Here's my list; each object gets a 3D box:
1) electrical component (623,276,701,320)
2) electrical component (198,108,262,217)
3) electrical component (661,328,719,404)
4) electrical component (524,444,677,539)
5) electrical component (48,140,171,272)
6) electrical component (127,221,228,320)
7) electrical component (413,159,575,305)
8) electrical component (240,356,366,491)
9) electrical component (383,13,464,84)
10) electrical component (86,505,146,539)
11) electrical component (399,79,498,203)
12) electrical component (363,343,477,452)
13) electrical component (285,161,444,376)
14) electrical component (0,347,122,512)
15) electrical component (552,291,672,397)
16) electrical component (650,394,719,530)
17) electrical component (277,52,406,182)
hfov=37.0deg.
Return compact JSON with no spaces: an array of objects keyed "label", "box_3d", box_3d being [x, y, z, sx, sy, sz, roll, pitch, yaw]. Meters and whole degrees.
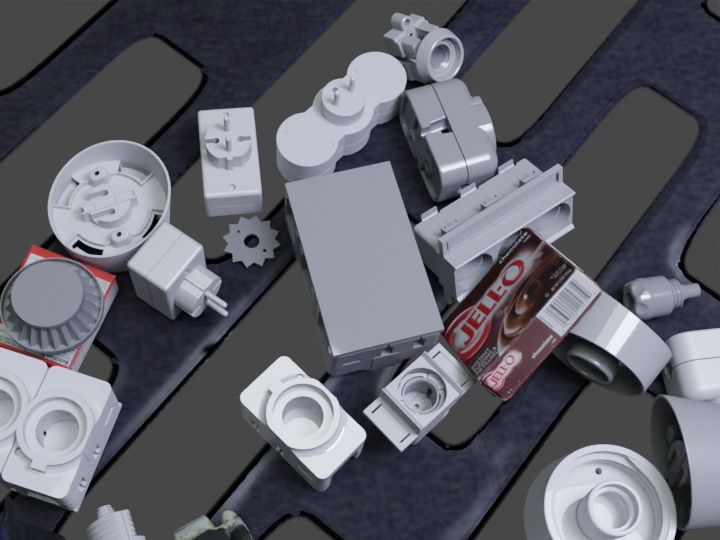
[{"label":"electrical component","box_3d":[0.251,0.021,0.888,0.061,0.035,0.035,-9,68,-10]},{"label":"electrical component","box_3d":[-0.108,-0.098,0.889,0.047,0.075,0.083,-5,67,-6]},{"label":"electrical component","box_3d":[0.292,0.081,0.854,0.095,0.053,0.059,-6,67,-7]},{"label":"electrical component","box_3d":[0.181,0.182,0.799,0.108,0.060,0.108,2,67,-4]},{"label":"electrical component","box_3d":[-0.200,-0.049,0.867,0.099,0.064,0.099,2,67,-4]},{"label":"electrical component","box_3d":[-0.135,0.011,0.845,0.077,0.065,0.047,33,69,10]},{"label":"electrical component","box_3d":[0.109,-0.036,0.881,0.121,0.078,0.063,-32,53,-16]},{"label":"electrical component","box_3d":[-0.044,0.115,0.813,0.089,0.055,0.050,42,70,13]},{"label":"electrical component","box_3d":[0.058,-0.191,0.946,0.048,0.066,0.055,-40,42,-18]},{"label":"electrical component","box_3d":[-0.172,0.208,0.771,0.043,0.043,0.081,-18,69,-12]},{"label":"electrical component","box_3d":[0.078,-0.112,0.921,0.059,0.053,0.095,-16,69,-11]},{"label":"electrical component","box_3d":[0.045,0.100,0.822,0.081,0.063,0.042,-39,75,-18]},{"label":"electrical component","box_3d":[0.000,0.000,0.863,0.089,0.061,0.150,-13,69,-10]},{"label":"electrical component","box_3d":[-0.267,0.109,0.796,0.150,0.061,0.089,17,67,3]},{"label":"electrical component","box_3d":[0.193,0.051,0.839,0.099,0.099,0.064,33,75,10]},{"label":"electrical component","box_3d":[0.249,0.143,0.801,0.064,0.099,0.099,4,67,-9]},{"label":"electrical component","box_3d":[-0.015,-0.137,0.913,0.052,0.073,0.138,41,70,13]}]
